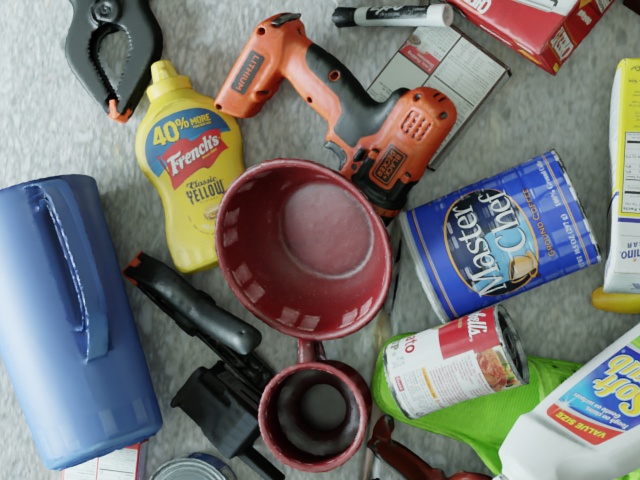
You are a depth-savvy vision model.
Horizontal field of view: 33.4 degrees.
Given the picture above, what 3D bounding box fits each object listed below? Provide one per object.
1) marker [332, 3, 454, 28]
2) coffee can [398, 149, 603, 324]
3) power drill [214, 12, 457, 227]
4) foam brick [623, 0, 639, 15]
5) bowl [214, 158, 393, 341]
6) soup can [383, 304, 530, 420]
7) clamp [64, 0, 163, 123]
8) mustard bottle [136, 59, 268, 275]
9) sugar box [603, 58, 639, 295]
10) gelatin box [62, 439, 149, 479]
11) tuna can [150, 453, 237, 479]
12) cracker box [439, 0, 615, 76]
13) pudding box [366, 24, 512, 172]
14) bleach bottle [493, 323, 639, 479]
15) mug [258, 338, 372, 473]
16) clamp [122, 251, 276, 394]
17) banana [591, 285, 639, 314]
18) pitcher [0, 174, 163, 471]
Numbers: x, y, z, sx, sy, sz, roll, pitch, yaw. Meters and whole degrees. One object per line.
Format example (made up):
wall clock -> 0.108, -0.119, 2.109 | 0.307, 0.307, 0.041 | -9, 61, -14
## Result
marker -> 0.060, -0.194, 0.927 | 0.121, 0.020, 0.020 | 8, 91, 38
coffee can -> 0.149, -0.002, 0.890 | 0.140, 0.102, 0.103 | -23, 85, 10
power drill -> 0.003, -0.091, 0.922 | 0.188, 0.057, 0.185 | 38, 119, 7
foam brick -> 0.298, -0.219, 0.888 | 0.053, 0.051, 0.078 | 37, 96, 9
bowl -> -0.006, 0.001, 0.896 | 0.162, 0.055, 0.162 | 10, 115, 22
soup can -> 0.111, 0.101, 0.869 | 0.102, 0.068, 0.068 | -22, 86, 19
clamp -> -0.185, -0.216, 0.990 | 0.165, 0.036, 0.210 | -13, 84, 11
mustard bottle -> -0.113, -0.072, 0.963 | 0.096, 0.058, 0.191 | -20, 85, -4
sugar box -> 0.256, -0.049, 0.859 | 0.048, 0.093, 0.176 | 1, 79, 11
gelatin box -> -0.202, 0.225, 0.995 | 0.073, 0.030, 0.089 | 5, 90, 10
tuna can -> -0.115, 0.239, 0.975 | 0.086, 0.033, 0.086 | 0, 89, 11
cracker box -> 0.193, -0.269, 0.883 | 0.164, 0.072, 0.214 | 41, 98, 27
pudding box -> 0.098, -0.130, 0.934 | 0.090, 0.039, 0.113 | 40, 99, 8
bleach bottle -> 0.239, 0.136, 0.829 | 0.250, 0.068, 0.103 | -36, 52, -6
mug -> -0.001, 0.136, 0.929 | 0.093, 0.081, 0.117 | -12, 88, 11
clamp -> -0.105, 0.073, 0.956 | 0.172, 0.120, 0.039 | 35, 66, 29
banana -> 0.321, 0.008, 0.892 | 0.198, 0.037, 0.070 | -44, 67, 7
pitcher -> -0.221, 0.069, 0.930 | 0.145, 0.149, 0.243 | -23, 82, 12
